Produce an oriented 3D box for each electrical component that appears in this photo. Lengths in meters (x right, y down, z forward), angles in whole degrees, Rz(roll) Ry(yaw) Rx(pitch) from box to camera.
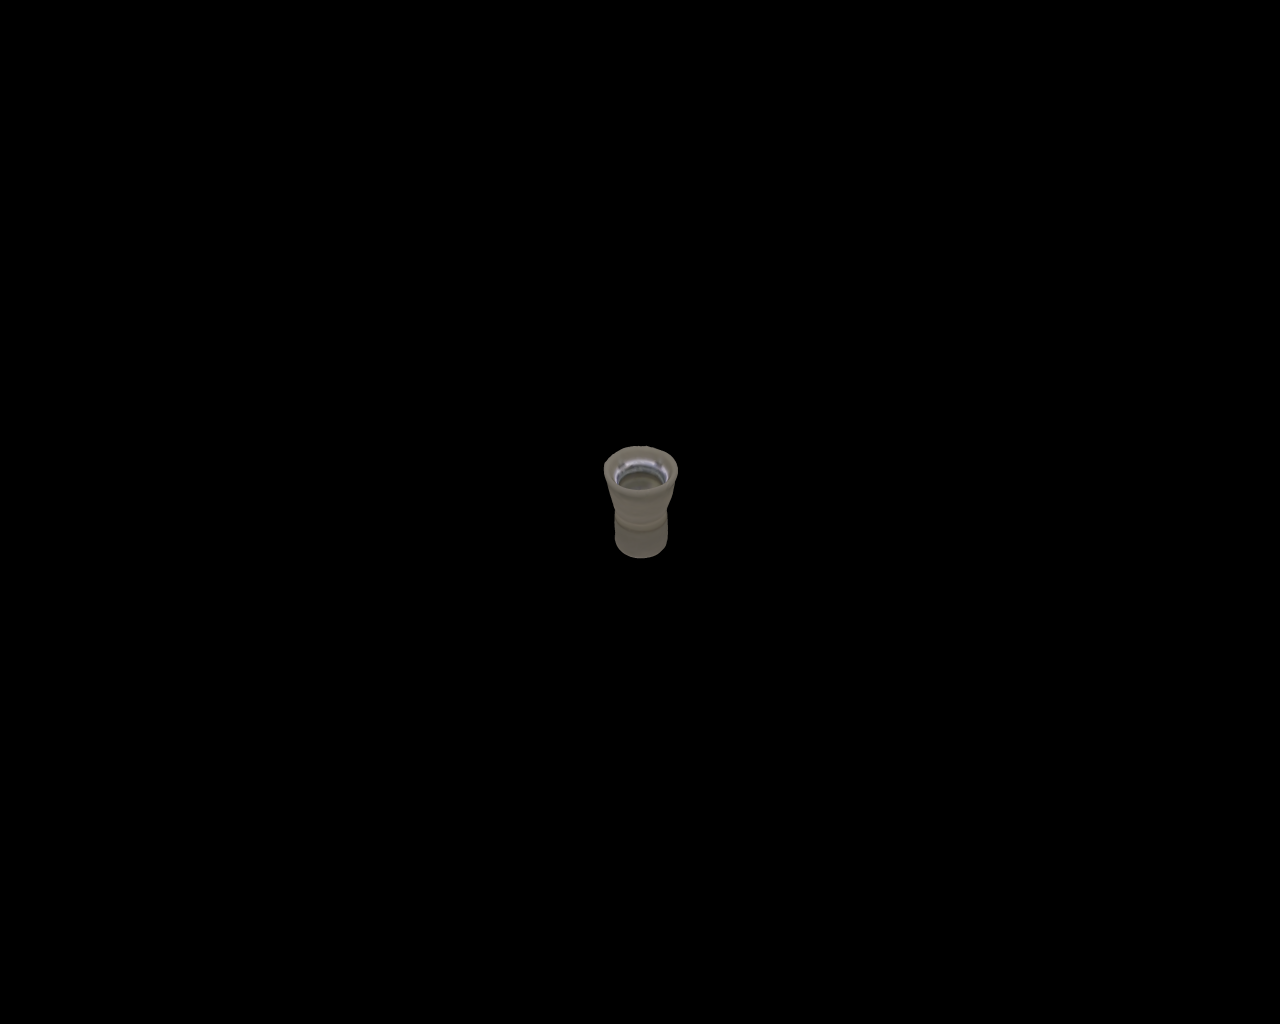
[{"bbox_3d":[0.001,-0.003,0.650,0.044,0.065,0.044,0,43,0],"label":"electrical component"}]
